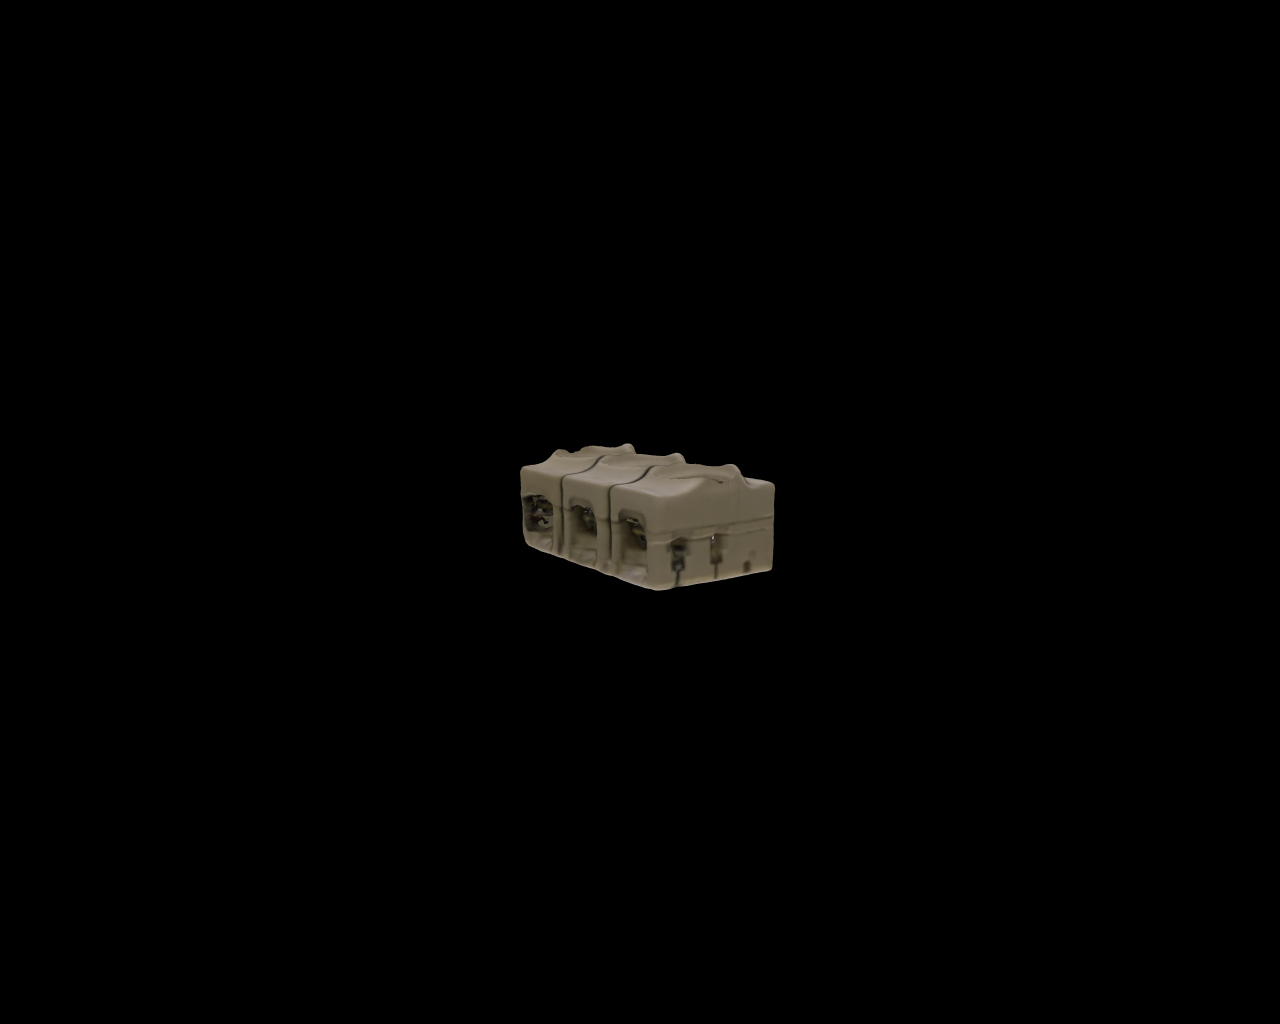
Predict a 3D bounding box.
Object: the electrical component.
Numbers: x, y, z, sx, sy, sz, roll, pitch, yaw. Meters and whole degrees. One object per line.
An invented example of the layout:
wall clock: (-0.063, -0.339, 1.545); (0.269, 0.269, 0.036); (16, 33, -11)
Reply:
electrical component: (0.001, -0.003, 0.650); (0.090, 0.061, 0.150); (-8, 14, -35)
